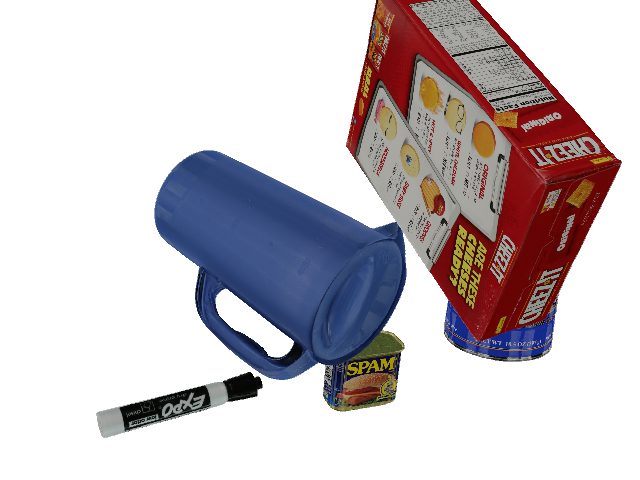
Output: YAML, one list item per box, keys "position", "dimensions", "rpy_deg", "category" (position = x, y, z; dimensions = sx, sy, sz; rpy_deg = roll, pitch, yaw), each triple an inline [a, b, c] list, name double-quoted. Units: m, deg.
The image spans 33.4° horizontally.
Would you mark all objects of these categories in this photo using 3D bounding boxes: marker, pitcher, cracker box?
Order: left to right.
- position: [-0.099, 0.117, 0.767]
  dimensions: [0.121, 0.020, 0.020]
  rpy_deg: [-13, 4, -20]
  category: "marker"
- position: [-0.052, 0.015, 1.029]
  dimensions: [0.243, 0.145, 0.148]
  rpy_deg: [31, 32, 32]
  category: "pitcher"
- position: [0.105, -0.063, 0.765]
  dimensions: [0.072, 0.214, 0.164]
  rpy_deg: [-16, -37, -23]
  category: "cracker box"

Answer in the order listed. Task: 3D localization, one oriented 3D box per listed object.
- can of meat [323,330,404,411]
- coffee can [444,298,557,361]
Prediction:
- position: [0.055, 0.172, 1.406]
  dimensions: [0.102, 0.084, 0.057]
  rpy_deg: [-5, 25, -22]
  category: "can of meat"
- position: [0.173, 0.027, 0.993]
  dimensions: [0.103, 0.140, 0.103]
  rpy_deg: [4, 20, -2]
  category: "coffee can"
